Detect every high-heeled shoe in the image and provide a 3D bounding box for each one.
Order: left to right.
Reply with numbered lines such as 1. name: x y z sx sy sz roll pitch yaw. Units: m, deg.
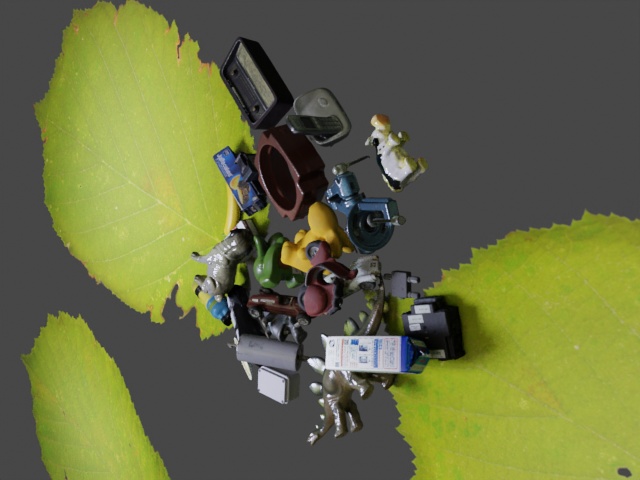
1. high-heeled shoe: -0.211 0.251 1.567 0.145 0.086 0.248 -150 44 -69

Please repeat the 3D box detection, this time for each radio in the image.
1. radio: -0.173 -0.410 1.431 0.131 0.073 0.230 -44 66 36

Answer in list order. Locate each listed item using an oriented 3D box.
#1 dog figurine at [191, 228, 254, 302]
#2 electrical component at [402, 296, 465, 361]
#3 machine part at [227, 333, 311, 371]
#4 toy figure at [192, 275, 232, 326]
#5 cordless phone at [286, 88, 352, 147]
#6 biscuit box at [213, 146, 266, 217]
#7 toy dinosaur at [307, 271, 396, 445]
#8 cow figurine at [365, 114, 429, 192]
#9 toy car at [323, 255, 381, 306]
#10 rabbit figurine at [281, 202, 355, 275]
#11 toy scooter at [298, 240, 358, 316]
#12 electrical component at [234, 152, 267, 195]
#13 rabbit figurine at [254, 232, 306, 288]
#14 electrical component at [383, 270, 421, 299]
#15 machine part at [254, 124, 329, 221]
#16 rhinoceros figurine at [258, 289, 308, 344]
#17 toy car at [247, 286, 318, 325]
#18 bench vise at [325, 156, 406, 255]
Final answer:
1. dog figurine: -0.249 0.069 1.486 0.191 0.121 0.172 -21 92 38
2. electrical component: 0.241 0.188 1.150 0.115 0.058 0.134 -9 89 40
3. machine part: -0.134 0.300 1.442 0.243 0.079 0.079 8 103 13
4. toy figure: -0.317 0.177 1.627 0.180 0.082 0.089 45 158 32
5. cordless phone: -0.028 -0.285 1.241 0.089 0.184 0.146 -42 68 36
6. biscuit box: -0.229 -0.166 1.509 0.059 0.062 0.203 -33 70 2
7. toy dinosaur: 0.072 0.300 1.287 0.199 0.105 0.471 41 110 35
8. cow figurine: 0.153 -0.191 1.175 0.098 0.068 0.167 -48 63 41
9. toy car: 0.068 0.097 1.271 0.202 0.056 0.073 -34 35 41
10. rabbit figurine: -0.003 -0.004 1.296 0.163 0.122 0.173 29 118 27
11. toy scooter: 0.022 0.097 1.216 0.135 0.075 0.183 15 106 31
12. electrical component: -0.177 -0.182 1.464 0.047 0.075 0.119 -49 60 35
13. rabbit figurine: -0.135 0.061 1.435 0.170 0.121 0.159 -21 78 56
14. electrical component: 0.184 0.102 1.212 0.094 0.021 0.063 5 99 41
15. machine part: -0.071 -0.165 1.320 0.201 0.087 0.201 55 152 16
16. rhinoceros figurine: -0.102 0.209 1.433 0.191 0.112 0.073 45 154 45
17. toy car: -0.095 0.164 1.389 0.202 0.089 0.053 7 136 20
18. bench vise: 0.106 -0.069 1.174 0.241 0.129 0.223 10 112 65
